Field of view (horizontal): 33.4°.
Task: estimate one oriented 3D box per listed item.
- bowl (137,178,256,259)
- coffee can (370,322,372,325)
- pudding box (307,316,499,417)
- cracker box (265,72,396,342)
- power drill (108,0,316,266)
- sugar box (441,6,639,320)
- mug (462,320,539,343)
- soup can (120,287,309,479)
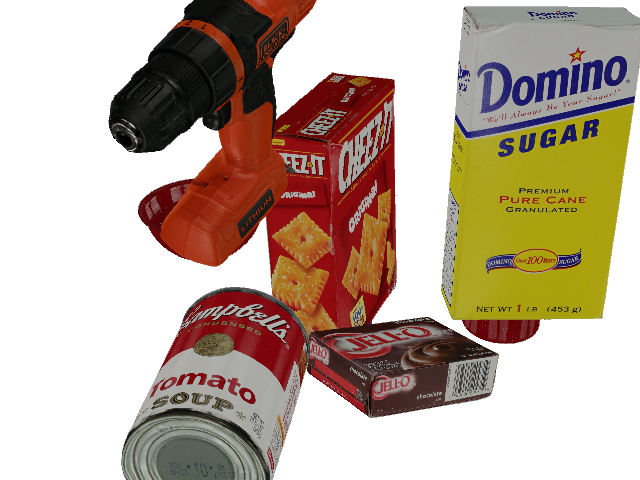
[{"bbox_3d":[-0.145,-0.020,1.330,0.162,0.055,0.162,0,29,0],"label":"bowl"},{"bbox_3d":[0.024,0.081,1.511,0.103,0.140,0.103,0,22,0],"label":"coffee can"},{"bbox_3d":[0.059,0.091,0.787,0.113,0.039,0.090,-2,17,-30],"label":"pudding box"},{"bbox_3d":[0.015,-0.021,0.949,0.072,0.214,0.164,8,29,20],"label":"cracker box"},{"bbox_3d":[-0.066,-0.070,0.682,0.057,0.188,0.184,29,53,15],"label":"power drill"},{"bbox_3d":[0.122,-0.041,0.603,0.093,0.176,0.048,-1,27,-4],"label":"sugar box"},{"bbox_3d":[0.188,0.048,1.119,0.093,0.081,0.117,-5,29,-8],"label":"mug"},{"bbox_3d":[-0.047,0.077,0.502,0.068,0.068,0.102,0,29,11],"label":"soup can"}]
